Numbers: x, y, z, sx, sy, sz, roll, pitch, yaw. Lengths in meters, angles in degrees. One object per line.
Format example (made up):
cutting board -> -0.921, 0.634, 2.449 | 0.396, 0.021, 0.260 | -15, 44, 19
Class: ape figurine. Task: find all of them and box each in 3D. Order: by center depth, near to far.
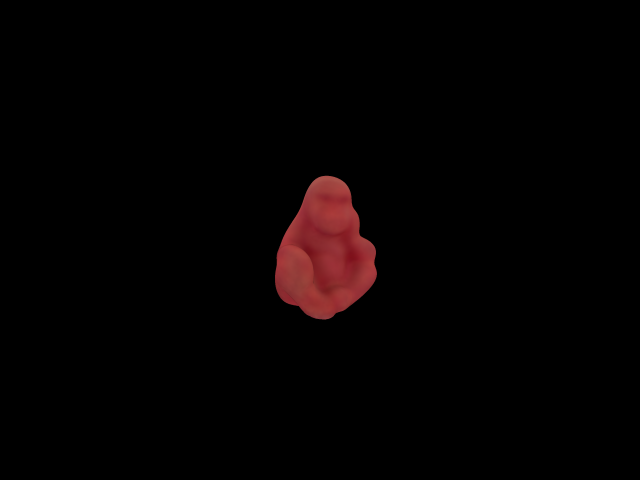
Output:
ape figurine -> 0.004, 0.001, 0.400 | 0.078, 0.092, 0.076 | -2, 7, -19
